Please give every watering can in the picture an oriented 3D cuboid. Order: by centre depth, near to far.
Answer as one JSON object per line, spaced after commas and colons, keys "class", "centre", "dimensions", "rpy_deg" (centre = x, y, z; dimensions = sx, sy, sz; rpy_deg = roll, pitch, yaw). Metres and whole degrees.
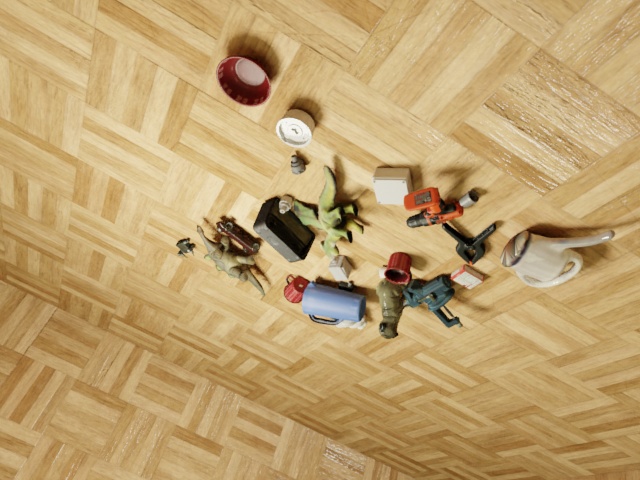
{"class": "watering can", "centre": [0.690, 0.036, 1.550], "dimensions": [0.224, 0.106, 0.340], "rpy_deg": [22, 143, 0]}

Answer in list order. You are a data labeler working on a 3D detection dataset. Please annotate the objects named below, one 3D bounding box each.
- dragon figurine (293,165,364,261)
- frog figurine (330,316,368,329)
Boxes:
{"class": "dragon figurine", "centre": [0.005, -0.088, 1.745], "dimensions": [0.243, 0.125, 0.402], "rpy_deg": [3, 131, 35]}
{"class": "frog figurine", "centre": [0.126, 0.337, 2.189], "dimensions": [0.136, 0.125, 0.157], "rpy_deg": [-26, 113, 21]}
